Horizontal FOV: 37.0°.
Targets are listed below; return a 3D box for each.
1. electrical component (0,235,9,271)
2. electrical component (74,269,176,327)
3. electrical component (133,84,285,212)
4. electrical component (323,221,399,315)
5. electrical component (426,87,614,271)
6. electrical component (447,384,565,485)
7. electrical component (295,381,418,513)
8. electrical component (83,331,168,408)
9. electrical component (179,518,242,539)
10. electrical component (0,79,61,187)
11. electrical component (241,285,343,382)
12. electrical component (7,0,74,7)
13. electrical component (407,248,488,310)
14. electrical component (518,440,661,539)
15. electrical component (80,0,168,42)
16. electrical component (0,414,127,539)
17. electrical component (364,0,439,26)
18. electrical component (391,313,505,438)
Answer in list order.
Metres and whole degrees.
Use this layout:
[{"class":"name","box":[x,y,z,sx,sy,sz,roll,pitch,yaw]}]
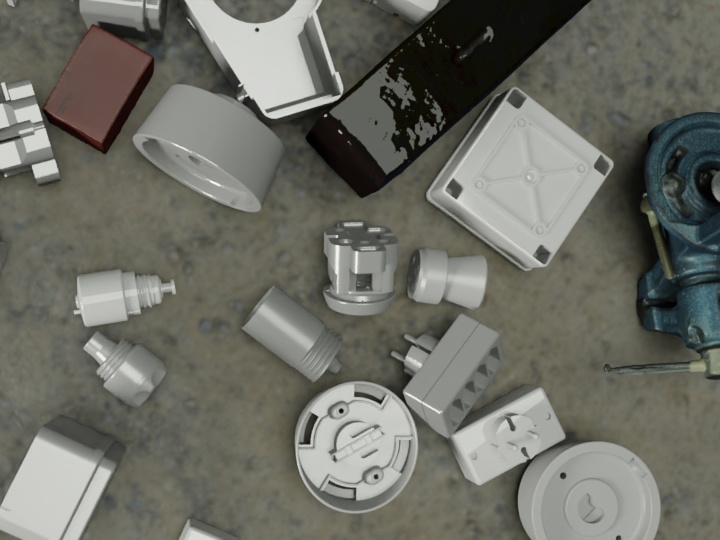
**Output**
[{"class":"electrical component","box":[-0.295,-0.006,0.773,0.061,0.096,0.061,18,86,-11]},{"class":"electrical component","box":[-0.181,0.019,0.822,0.078,0.040,0.040,-9,90,-11]},{"class":"electrical component","box":[-0.108,-0.097,0.808,0.108,0.108,0.060,29,78,-9]},{"class":"electrical component","box":[0.000,0.000,0.842,0.058,0.078,0.057,-2,110,-11]},{"class":"electrical component","box":[0.129,-0.073,0.874,0.109,0.056,0.108,36,83,-8]},{"class":"electrical component","box":[0.121,0.132,0.857,0.083,0.076,0.047,-26,93,-10]},{"class":"electrical component","box":[-0.005,0.135,0.840,0.099,0.064,0.099,0,88,-10]},{"class":"electrical component","box":[-0.181,0.072,0.819,0.062,0.043,0.043,40,82,-6]},{"class":"electrical component","box":[-0.124,0.240,0.809,0.047,0.076,0.083,26,84,-9]},{"class":"electrical component","box":[-0.263,-0.097,0.802,0.057,0.058,0.078,-17,92,-14]},{"class":"electrical component","box":[-0.048,0.053,0.844,0.081,0.043,0.043,38,82,-8]},{"class":"electrical component","box":[-0.241,-0.238,0.817,0.064,0.042,0.081,19,86,-11]},{"class":"electrical component","box":[0.070,0.007,0.867,0.055,0.045,0.045,8,87,-10]},{"class":"electrical component","box":[0.181,0.189,0.875,0.108,0.060,0.108,0,88,-11]},{"class":"electrical component","box":[-0.173,-0.237,0.812,0.057,0.078,0.113,6,87,-7]},{"class":"electrical component","box":[-0.213,0.154,0.776,0.057,0.113,0.078,26,84,-6]},{"class":"electrical component","box":[0.024,-0.242,0.860,0.089,0.056,0.050,25,84,-9]},{"class":"electrical component","box":[0.061,0.076,0.860,0.076,0.047,0.083,28,67,28]}]
